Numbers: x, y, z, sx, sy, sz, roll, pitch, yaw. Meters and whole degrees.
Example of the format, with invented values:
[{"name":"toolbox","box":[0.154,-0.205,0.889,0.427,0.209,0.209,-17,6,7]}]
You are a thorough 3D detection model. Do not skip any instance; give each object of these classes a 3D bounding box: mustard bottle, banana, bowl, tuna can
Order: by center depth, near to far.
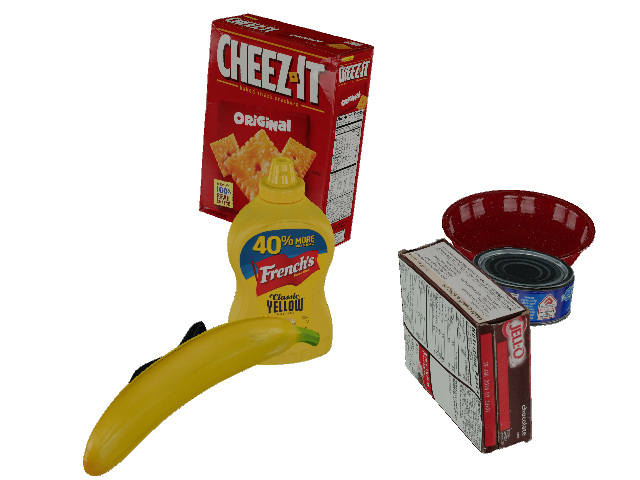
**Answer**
[{"name":"banana","box":[-0.094,0.105,0.763,0.198,0.069,0.037,-29,39,-2]},{"name":"tuna can","box":[0.164,0.036,0.876,0.086,0.034,0.086,2,22,-1]},{"name":"mustard bottle","box":[-0.035,0.017,0.962,0.096,0.192,0.058,-3,24,-11]},{"name":"bowl","box":[0.210,0.004,1.148,0.162,0.055,0.162,-1,30,0]}]

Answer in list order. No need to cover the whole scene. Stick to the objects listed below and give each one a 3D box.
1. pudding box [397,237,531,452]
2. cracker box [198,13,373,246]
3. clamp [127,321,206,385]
[{"name":"pudding box","box":[0.087,0.062,0.654,0.039,0.090,0.114,-14,27,-18]},{"name":"cracker box","box":[-0.041,-0.112,1.112,0.164,0.214,0.071,20,28,29]},{"name":"clamp","box":[-0.132,0.131,1.127,0.120,0.039,0.171,-9,20,36]}]
